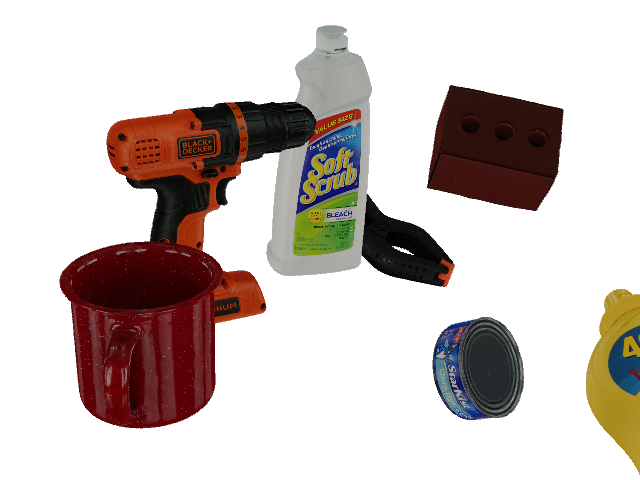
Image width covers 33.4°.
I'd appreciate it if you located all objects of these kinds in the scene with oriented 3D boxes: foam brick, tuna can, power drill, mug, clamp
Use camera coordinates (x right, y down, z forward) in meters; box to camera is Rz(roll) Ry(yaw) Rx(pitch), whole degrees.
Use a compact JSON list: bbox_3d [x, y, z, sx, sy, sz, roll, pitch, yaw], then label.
[{"bbox_3d":[0.114,-0.059,0.698,0.078,0.053,0.051,12,-25,0],"label":"foam brick"},{"bbox_3d":[0.135,0.110,0.913,0.085,0.086,0.034,0,-12,-44],"label":"tuna can"},{"bbox_3d":[-0.088,-0.025,0.918,0.184,0.188,0.057,-10,21,-24],"label":"power drill"},{"bbox_3d":[-0.103,0.061,0.617,0.093,0.081,0.117,2,24,1],"label":"mug"},{"bbox_3d":[0.058,-0.003,1.266,0.210,0.036,0.164,34,40,24],"label":"clamp"}]

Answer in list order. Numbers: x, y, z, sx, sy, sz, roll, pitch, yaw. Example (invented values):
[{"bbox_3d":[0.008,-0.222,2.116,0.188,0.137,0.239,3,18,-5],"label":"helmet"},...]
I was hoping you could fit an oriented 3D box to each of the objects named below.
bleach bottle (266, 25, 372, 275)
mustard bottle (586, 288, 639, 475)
[{"bbox_3d":[-0.001,-0.090,1.076,0.102,0.251,0.068,-5,28,-14],"label":"bleach bottle"},{"bbox_3d":[0.203,0.091,0.593,0.096,0.058,0.191,-9,35,-6],"label":"mustard bottle"}]
